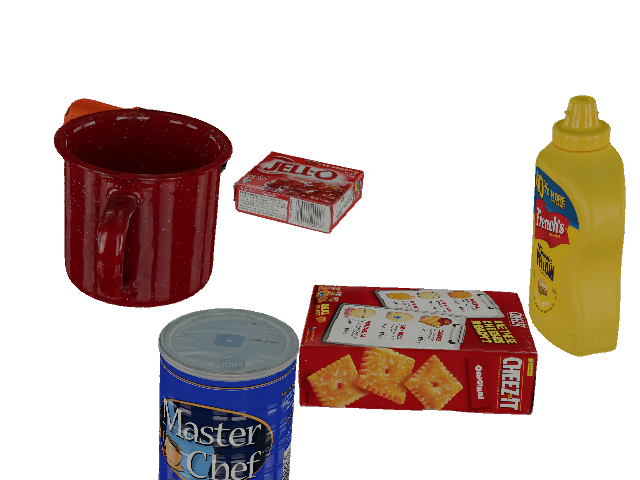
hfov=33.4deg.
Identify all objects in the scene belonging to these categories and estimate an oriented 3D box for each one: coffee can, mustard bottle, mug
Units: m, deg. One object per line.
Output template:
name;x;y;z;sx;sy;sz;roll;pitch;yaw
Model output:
coffee can;-0.071;0.136;0.804;0.103;0.140;0.103;3;22;-2
mustard bottle;0.193;-0.015;0.804;0.058;0.192;0.096;-8;26;-9
mug;-0.097;-0.011;0.568;0.093;0.081;0.117;7;27;-1

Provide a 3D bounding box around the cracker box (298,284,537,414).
cracker box;0.091;0.104;1.036;0.214;0.072;0.164;2;17;4

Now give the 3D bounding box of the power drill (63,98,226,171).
power drill;-0.175;-0.042;1.083;0.185;0.188;0.057;19;32;25

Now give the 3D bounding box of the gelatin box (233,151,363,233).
gelatin box;-0.018;-0.042;0.896;0.089;0.030;0.073;14;31;19
